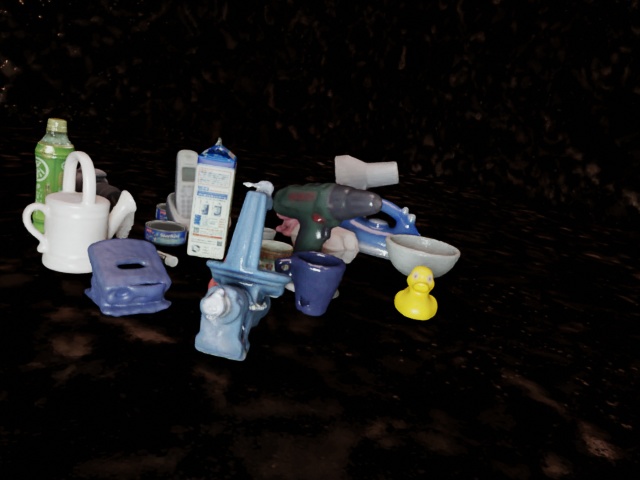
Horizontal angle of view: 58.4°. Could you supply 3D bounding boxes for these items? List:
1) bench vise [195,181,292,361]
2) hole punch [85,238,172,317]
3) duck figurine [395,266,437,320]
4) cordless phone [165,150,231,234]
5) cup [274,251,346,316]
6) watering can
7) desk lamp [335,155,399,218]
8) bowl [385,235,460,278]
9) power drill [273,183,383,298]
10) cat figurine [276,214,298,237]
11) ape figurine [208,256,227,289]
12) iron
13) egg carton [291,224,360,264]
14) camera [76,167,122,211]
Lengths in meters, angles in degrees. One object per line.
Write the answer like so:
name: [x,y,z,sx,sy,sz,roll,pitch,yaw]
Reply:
bench vise: [-0.091,0.037,0.764,0.121,0.220,0.207,7,14,-10]
hole punch: [-0.279,0.052,0.842,0.109,0.091,0.100,-2,18,-41]
duck figurine: [0.179,0.087,1.033,0.077,0.086,0.104,11,14,6]
cordless phone: [-0.270,-0.107,1.296,0.148,0.185,0.093,-3,19,-43]
cup: [-0.021,0.073,0.931,0.118,0.095,0.091,5,15,-20]
watering can: [-0.400,-0.052,0.963,0.100,0.194,0.173,16,15,23]
desk lamp: [0.125,-0.116,1.549,0.203,0.213,0.118,11,14,4]
bowl: [0.220,0.044,1.263,0.167,0.075,0.167,9,14,-2]
power drill: [0.002,-0.005,1.023,0.228,0.208,0.076,20,17,37]
cat figurine: [-0.063,-0.071,1.436,0.128,0.118,0.067,1,16,-31]
ape figurine: [-0.137,0.061,0.906,0.075,0.092,0.078,18,16,31]
iron: [0.150,-0.038,1.403,0.257,0.141,0.119,15,15,20]
egg carton: [0.012,0.005,1.286,0.149,0.069,0.107,22,18,40]
camera: [-0.523,-0.109,1.304,0.136,0.101,0.144,18,16,31]
